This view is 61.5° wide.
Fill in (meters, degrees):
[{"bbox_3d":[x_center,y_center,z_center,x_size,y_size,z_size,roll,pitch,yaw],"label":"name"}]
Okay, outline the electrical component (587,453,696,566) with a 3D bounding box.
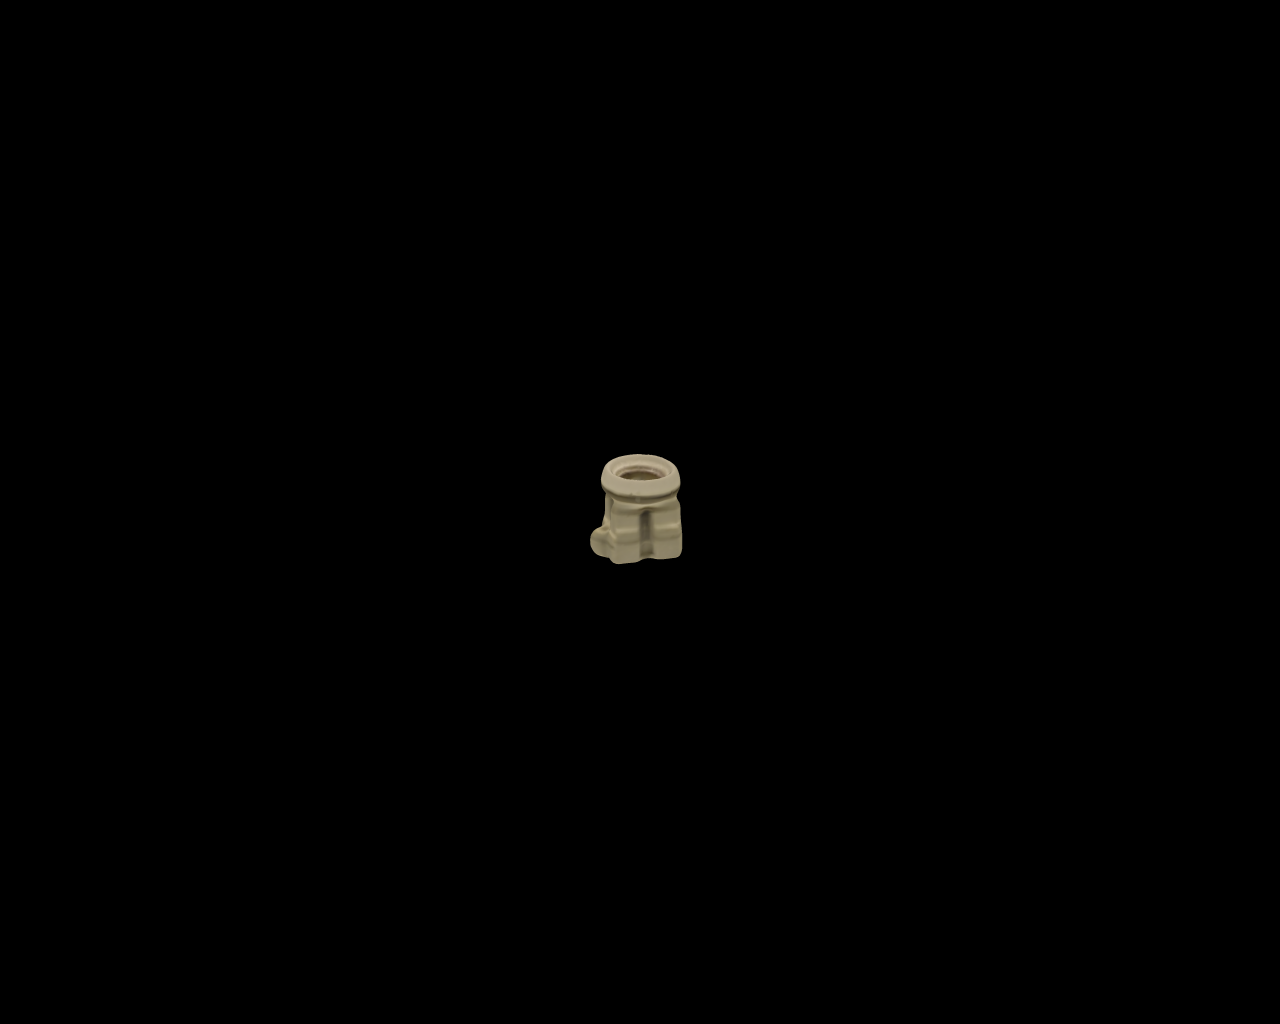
[{"bbox_3d":[0.001,-0.003,0.650,0.066,0.055,0.048,-6,28,-12],"label":"electrical component"}]
